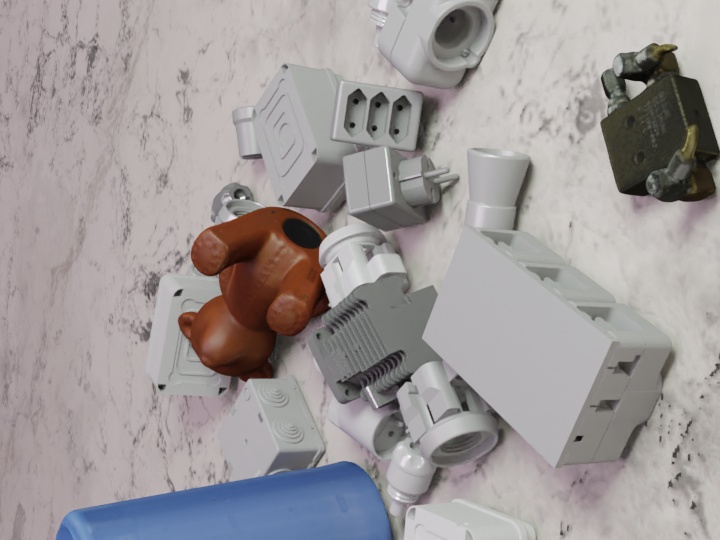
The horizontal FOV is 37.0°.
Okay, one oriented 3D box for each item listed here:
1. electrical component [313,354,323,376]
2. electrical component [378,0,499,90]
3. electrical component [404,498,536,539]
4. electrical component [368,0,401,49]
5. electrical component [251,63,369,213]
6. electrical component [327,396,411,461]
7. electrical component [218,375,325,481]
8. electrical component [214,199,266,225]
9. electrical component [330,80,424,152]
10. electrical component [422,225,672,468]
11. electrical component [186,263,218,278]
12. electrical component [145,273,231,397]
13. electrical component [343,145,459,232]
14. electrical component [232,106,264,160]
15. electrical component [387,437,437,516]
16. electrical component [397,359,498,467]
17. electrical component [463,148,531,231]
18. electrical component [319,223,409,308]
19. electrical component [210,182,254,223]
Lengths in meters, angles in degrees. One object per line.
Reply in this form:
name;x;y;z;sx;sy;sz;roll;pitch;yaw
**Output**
electrical component;-0.010;0.070;0.889;0.046;0.040;0.040;-9;79;50
electrical component;0.061;-0.186;0.798;0.059;0.054;0.095;54;129;43
electrical component;0.073;0.221;0.740;0.078;0.057;0.113;8;93;55
electrical component;0.026;-0.207;0.859;0.043;0.043;0.062;41;121;49
electrical component;-0.043;-0.115;0.938;0.078;0.057;0.113;-49;49;41
electrical component;0.005;0.116;0.859;0.081;0.043;0.043;28;109;53
electrical component;-0.084;0.156;0.980;0.099;0.048;0.099;-59;43;34
electrical component;-0.111;-0.031;1.030;0.078;0.058;0.057;46;126;47
electrical component;0.011;-0.122;0.862;0.076;0.066;0.047;-123;41;-81
electrical component;0.117;0.045;0.688;0.150;0.062;0.089;44;122;48
electrical component;-0.173;0.025;1.129;0.065;0.044;0.044;-61;41;24
electrical component;-0.167;0.064;1.078;0.057;0.078;0.113;34;114;61
electrical component;0.036;-0.065;0.819;0.077;0.066;0.047;-12;75;24
electrical component;-0.102;-0.133;1.042;0.040;0.040;0.046;-9;85;55
electrical component;0.036;0.160;0.818;0.035;0.035;0.061;44;125;48
electrical component;0.064;0.103;0.764;0.078;0.058;0.057;-52;44;39
electrical component;0.093;-0.050;0.752;0.044;0.044;0.065;24;112;54
electrical component;0.000;0.000;0.866;0.078;0.058;0.057;-49;52;42
electrical component;-0.133;-0.063;1.084;0.061;0.035;0.035;-32;61;52
